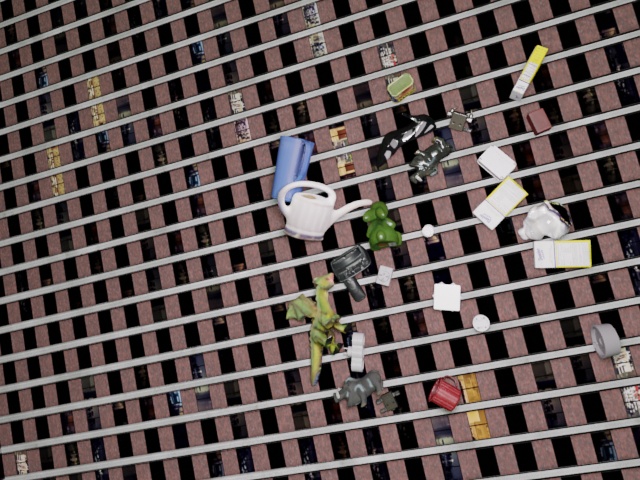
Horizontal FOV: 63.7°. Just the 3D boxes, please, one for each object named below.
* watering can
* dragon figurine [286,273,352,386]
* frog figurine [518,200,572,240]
[{"bbox_3d":[0.006,-0.095,1.897,0.347,0.106,0.221,12,110,-13],"label":"watering can"},{"bbox_3d":[-0.027,0.311,1.903,0.245,0.122,0.406,34,107,31],"label":"dragon figurine"},{"bbox_3d":[0.761,-0.052,1.748,0.138,0.125,0.156,40,132,4],"label":"frog figurine"}]
